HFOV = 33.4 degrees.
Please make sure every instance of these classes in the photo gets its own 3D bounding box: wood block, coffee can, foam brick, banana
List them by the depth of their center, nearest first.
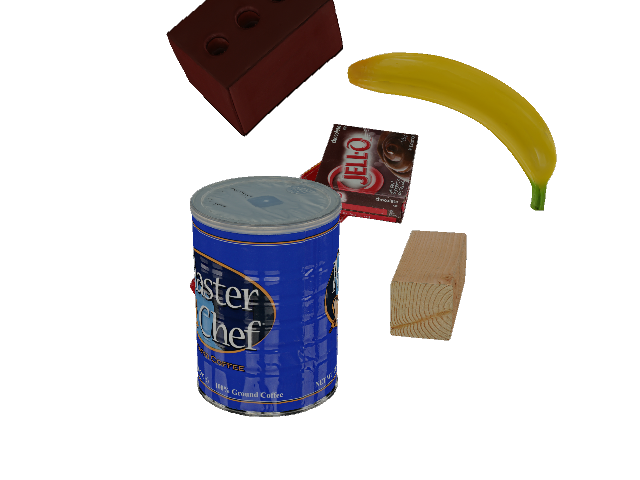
[{"bbox_3d":[-0.035,-0.108,0.581,0.053,0.078,0.051,44,-9,21],"label":"foam brick"},{"bbox_3d":[-0.038,0.037,0.745,0.103,0.140,0.103,0,21,0],"label":"coffee can"},{"bbox_3d":[0.119,-0.104,0.859,0.198,0.069,0.037,35,3,-2],"label":"banana"},{"bbox_3d":[0.167,0.064,1.620,0.091,0.090,0.206,4,23,12],"label":"wood block"}]

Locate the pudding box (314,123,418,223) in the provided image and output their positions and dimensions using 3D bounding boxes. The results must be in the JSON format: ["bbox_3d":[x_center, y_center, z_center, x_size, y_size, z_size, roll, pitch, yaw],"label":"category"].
[{"bbox_3d":[0.046,-0.068,1.069,0.090,0.039,0.113,9,38,6],"label":"pudding box"}]

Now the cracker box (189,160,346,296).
[{"bbox_3d":[-0.038,-0.012,1.253,0.214,0.072,0.164,-42,1,29],"label":"cracker box"}]
